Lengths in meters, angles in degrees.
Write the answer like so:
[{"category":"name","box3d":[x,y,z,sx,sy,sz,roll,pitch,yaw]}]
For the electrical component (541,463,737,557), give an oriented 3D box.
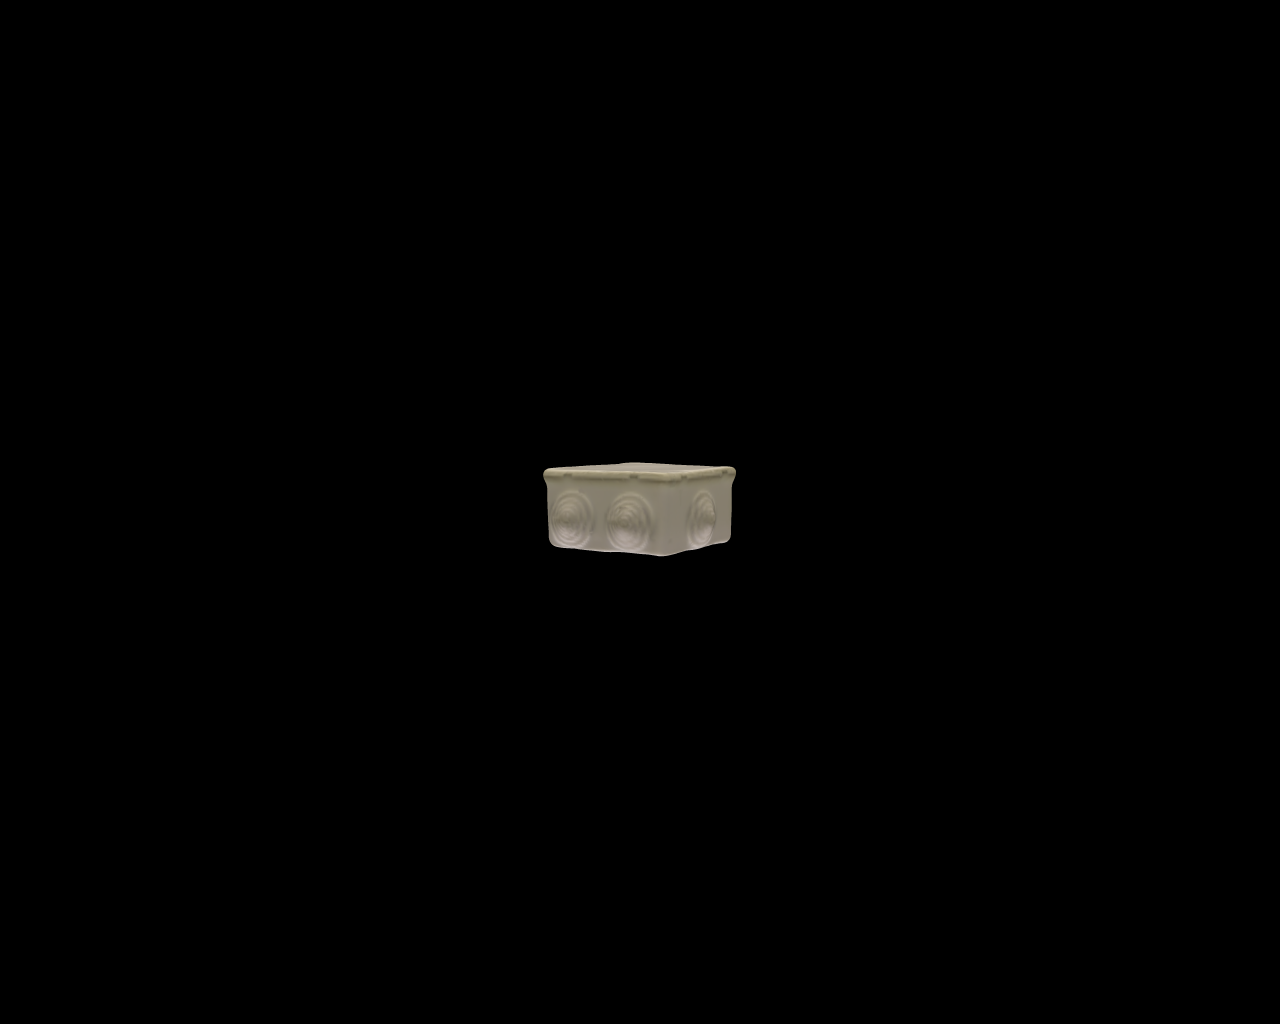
[{"category":"electrical component","box3d":[0.001,-0.003,0.650,0.100,0.048,0.100,4,7,33]}]
